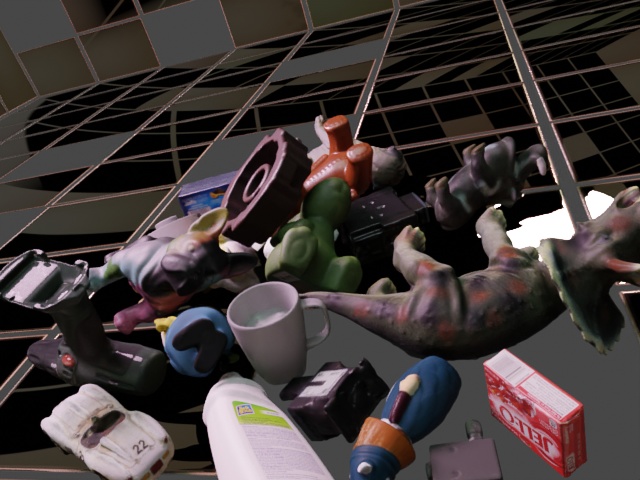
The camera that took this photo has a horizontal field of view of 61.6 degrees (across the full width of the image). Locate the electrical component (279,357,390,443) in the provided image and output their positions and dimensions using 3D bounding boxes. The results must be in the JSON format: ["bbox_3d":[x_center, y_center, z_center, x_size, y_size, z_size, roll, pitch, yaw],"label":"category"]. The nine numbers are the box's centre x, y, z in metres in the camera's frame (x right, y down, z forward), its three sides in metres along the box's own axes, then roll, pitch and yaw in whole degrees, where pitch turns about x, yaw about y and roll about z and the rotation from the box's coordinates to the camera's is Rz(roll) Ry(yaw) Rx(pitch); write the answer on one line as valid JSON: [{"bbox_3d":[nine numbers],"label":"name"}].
[{"bbox_3d":[0.006,0.165,0.555,0.075,0.047,0.119,-43,9,-39],"label":"electrical component"}]

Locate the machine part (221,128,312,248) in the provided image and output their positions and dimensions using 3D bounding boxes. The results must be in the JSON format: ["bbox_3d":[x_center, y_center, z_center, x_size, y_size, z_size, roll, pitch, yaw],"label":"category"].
[{"bbox_3d":[-0.080,-0.074,0.776,0.179,0.056,0.179,-43,29,31],"label":"machine part"}]

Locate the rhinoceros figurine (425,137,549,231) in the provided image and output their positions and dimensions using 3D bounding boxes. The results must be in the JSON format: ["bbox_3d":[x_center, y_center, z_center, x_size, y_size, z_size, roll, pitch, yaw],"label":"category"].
[{"bbox_3d":[0.249,-0.088,0.796,0.190,0.112,0.073,-34,3,-3],"label":"rhinoceros figurine"}]

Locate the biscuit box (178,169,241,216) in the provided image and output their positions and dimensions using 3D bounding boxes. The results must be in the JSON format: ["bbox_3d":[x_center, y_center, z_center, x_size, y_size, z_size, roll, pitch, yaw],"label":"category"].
[{"bbox_3d":[-0.180,-0.099,1.080,0.203,0.059,0.063,-14,31,6],"label":"biscuit box"}]

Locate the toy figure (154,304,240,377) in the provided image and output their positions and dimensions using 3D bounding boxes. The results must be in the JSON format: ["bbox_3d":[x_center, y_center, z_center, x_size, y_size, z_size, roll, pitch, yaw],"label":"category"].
[{"bbox_3d":[-0.141,0.118,0.642,0.089,0.082,0.180,-17,-4,-21],"label":"toy figure"}]

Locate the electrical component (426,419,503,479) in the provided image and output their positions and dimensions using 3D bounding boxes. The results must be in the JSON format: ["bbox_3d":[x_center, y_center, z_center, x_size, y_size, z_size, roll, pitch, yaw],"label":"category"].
[{"bbox_3d":[0.125,0.200,0.471,0.063,0.021,0.094,-10,31,13],"label":"electrical component"}]

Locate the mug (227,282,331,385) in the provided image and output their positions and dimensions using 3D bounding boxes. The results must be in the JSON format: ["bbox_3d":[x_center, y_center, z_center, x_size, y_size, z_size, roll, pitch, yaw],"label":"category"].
[{"bbox_3d":[-0.041,0.109,0.621,0.110,0.107,0.081,-16,32,-6],"label":"mug"}]

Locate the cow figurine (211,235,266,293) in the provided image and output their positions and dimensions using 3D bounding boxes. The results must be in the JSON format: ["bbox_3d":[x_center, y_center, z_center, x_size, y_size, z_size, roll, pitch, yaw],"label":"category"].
[{"bbox_3d":[-0.133,0.018,0.830,0.068,0.098,0.167,-57,32,17],"label":"cow figurine"}]

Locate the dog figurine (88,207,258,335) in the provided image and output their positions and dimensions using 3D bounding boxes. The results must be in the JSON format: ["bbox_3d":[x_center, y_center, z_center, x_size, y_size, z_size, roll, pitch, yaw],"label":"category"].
[{"bbox_3d":[-0.184,0.031,0.715,0.219,0.108,0.191,-24,11,18],"label":"dog figurine"}]

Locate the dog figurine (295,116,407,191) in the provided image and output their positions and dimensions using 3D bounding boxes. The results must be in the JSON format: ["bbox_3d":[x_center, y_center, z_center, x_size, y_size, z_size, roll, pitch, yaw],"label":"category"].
[{"bbox_3d":[0.041,-0.119,0.978,0.191,0.121,0.172,34,91,33],"label":"dog figurine"}]

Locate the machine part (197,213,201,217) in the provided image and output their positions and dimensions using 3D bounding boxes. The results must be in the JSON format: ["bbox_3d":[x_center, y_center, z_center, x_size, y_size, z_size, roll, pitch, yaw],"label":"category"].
[{"bbox_3d":[-0.191,-0.042,1.017,0.139,0.039,0.084,-30,24,-16],"label":"machine part"}]

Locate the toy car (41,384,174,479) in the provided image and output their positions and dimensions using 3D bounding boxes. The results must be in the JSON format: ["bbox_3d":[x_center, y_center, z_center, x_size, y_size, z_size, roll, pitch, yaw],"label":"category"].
[{"bbox_3d":[-0.241,0.216,0.600,0.202,0.056,0.073,10,40,38],"label":"toy car"}]

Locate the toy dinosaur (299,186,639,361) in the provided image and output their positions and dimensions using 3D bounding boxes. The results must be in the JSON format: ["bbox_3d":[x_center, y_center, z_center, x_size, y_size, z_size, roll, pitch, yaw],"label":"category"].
[{"bbox_3d":[0.161,0.068,0.585,0.405,0.131,0.192,-21,29,7],"label":"toy dinosaur"}]

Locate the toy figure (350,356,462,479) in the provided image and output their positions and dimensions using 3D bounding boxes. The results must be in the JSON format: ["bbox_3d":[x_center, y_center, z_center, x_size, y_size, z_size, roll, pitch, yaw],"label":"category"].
[{"bbox_3d":[0.075,0.176,0.498,0.154,0.064,0.058,-42,2,-29],"label":"toy figure"}]

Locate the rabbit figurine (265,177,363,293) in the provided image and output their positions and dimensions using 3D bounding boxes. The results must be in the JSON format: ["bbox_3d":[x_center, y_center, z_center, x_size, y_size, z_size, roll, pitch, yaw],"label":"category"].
[{"bbox_3d":[-0.002,-0.002,0.760,0.159,0.121,0.170,-35,31,62],"label":"rabbit figurine"}]

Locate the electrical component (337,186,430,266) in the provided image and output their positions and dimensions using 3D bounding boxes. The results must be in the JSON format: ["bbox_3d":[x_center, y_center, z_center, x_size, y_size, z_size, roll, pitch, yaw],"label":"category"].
[{"bbox_3d":[0.096,-0.026,0.821,0.134,0.058,0.115,-21,32,-5],"label":"electrical component"}]

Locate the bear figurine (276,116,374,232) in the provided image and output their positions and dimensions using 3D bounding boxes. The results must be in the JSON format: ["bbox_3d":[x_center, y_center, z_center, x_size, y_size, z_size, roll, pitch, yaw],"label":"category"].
[{"bbox_3d":[-0.018,-0.096,0.874,0.196,0.131,0.120,-22,52,-9],"label":"bear figurine"}]

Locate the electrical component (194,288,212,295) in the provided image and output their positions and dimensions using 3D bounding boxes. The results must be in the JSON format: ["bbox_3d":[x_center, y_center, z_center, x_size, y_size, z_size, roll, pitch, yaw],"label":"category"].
[{"bbox_3d":[-0.210,0.056,0.856,0.078,0.045,0.102,-27,31,-18],"label":"electrical component"}]

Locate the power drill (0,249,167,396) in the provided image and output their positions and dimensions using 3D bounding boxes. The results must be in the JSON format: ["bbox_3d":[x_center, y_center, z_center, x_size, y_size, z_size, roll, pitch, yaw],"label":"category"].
[{"bbox_3d":[-0.313,0.113,0.660,0.232,0.207,0.086,10,40,20],"label":"power drill"}]
